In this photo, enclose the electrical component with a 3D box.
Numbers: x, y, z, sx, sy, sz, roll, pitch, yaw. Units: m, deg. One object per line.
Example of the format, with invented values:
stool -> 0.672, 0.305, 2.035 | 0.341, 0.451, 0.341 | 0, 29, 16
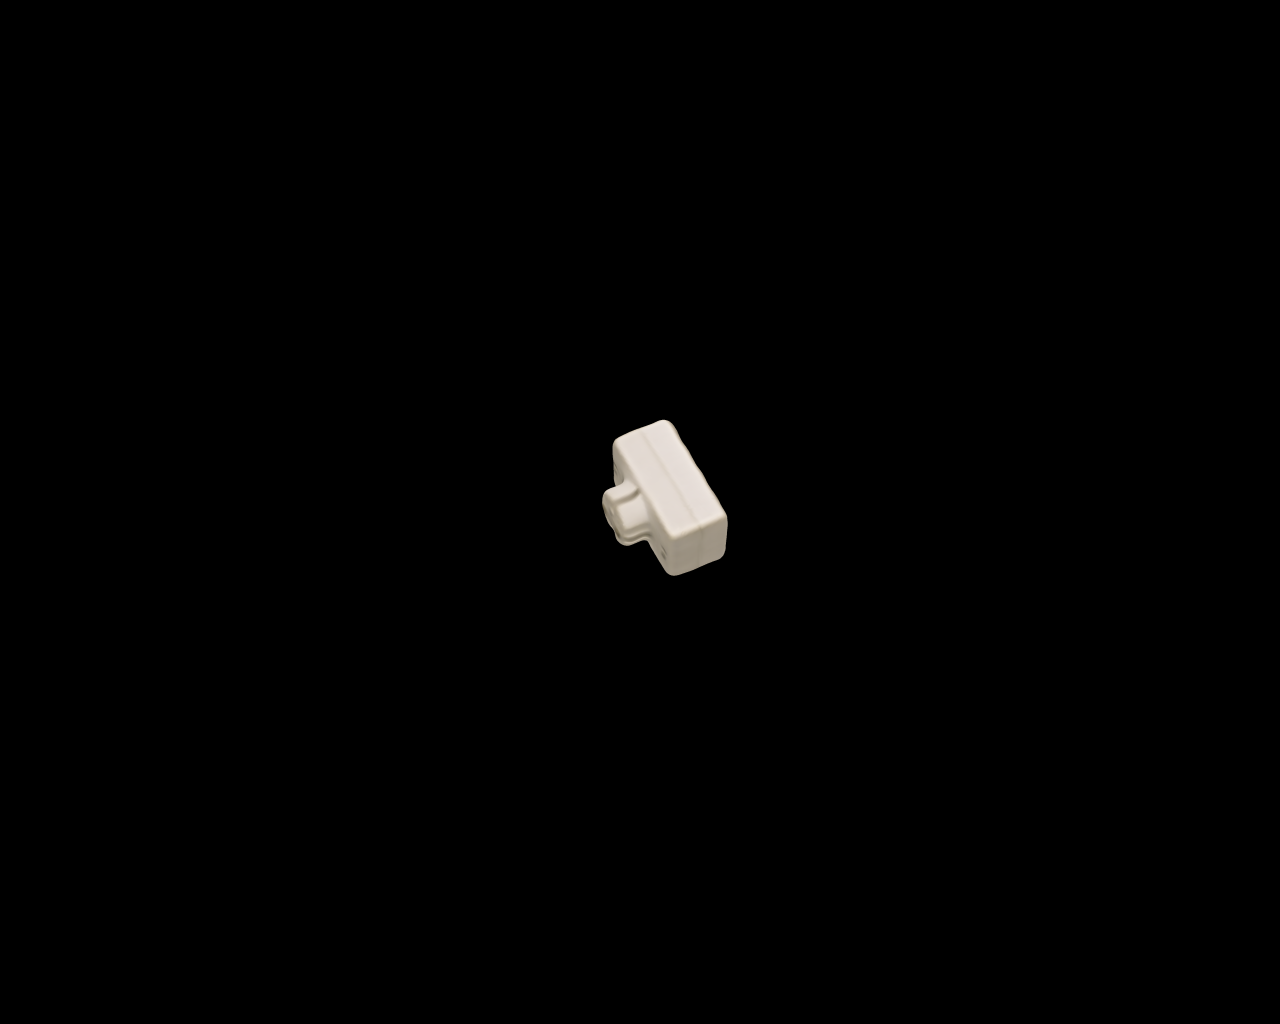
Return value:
electrical component -> 0.001, -0.003, 0.650 | 0.076, 0.083, 0.047 | -21, -32, -14
